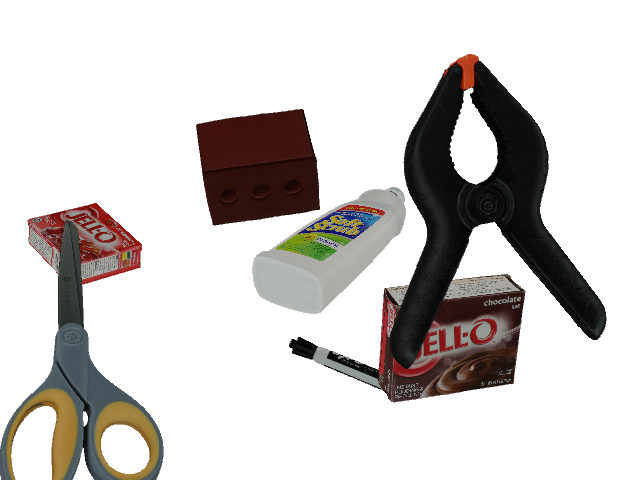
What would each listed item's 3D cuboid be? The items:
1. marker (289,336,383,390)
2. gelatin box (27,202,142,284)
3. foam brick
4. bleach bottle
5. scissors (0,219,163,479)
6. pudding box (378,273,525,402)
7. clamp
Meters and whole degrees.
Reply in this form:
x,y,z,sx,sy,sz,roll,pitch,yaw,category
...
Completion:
x,y,z,sx,sy,sz,roll,pitch,yaw,category
0.024,0.129,1.106,0.121,0.020,0.020,22,3,7,marker
-0.220,0.002,0.995,0.073,0.030,0.089,-17,40,-36,gelatin box
-0.043,-0.051,0.735,0.078,0.051,0.053,-9,-40,-4,foam brick
0.027,-0.003,1.329,0.103,0.068,0.250,16,36,28,bleach bottle
-0.128,0.070,0.624,0.096,0.201,0.016,15,-44,-7,scissors
0.105,0.078,0.868,0.113,0.090,0.039,-7,29,-17,pudding box
0.080,-0.012,0.586,0.120,0.171,0.039,-17,1,-9,clamp
